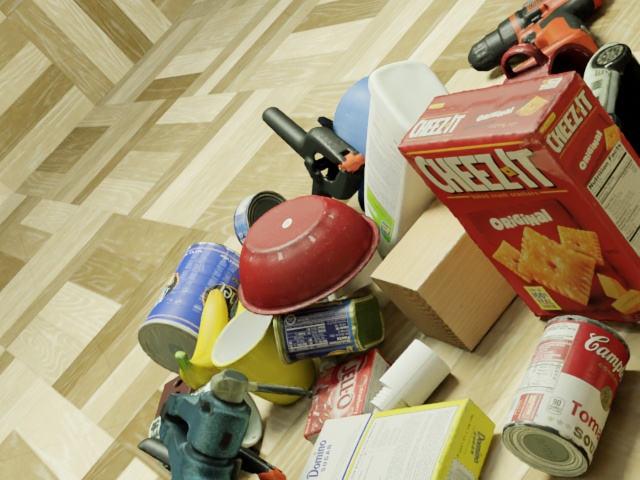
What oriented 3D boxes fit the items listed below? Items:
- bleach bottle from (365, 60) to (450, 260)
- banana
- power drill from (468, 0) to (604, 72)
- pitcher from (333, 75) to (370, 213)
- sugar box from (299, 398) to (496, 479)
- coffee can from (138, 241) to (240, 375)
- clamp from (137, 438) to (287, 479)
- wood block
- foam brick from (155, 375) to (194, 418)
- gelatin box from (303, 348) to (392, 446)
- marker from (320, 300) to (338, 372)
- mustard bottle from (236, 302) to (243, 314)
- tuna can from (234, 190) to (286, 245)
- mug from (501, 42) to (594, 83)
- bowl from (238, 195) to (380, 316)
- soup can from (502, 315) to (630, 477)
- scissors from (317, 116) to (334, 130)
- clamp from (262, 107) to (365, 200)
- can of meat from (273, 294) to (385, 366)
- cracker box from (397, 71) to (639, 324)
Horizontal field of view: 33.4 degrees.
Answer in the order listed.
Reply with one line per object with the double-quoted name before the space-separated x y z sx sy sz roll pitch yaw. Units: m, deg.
"bleach bottle" 0.080 -0.057 1.090 0.068 0.251 0.103 -17 55 -19
"banana" -0.126 0.120 1.205 0.037 0.070 0.197 2 18 3
"power drill" 0.258 -0.230 1.271 0.185 0.057 0.187 -32 26 24
"pitcher" 0.115 -0.099 1.217 0.145 0.149 0.243 -31 25 -10
"sugar box" 0.058 0.192 0.904 0.177 0.048 0.093 -21 33 48
"coffee can" -0.152 0.086 1.340 0.103 0.102 0.140 -21 32 42
"clamp" -0.115 0.237 1.053 0.172 0.039 0.120 -22 68 18
"wood block" 0.158 -0.007 1.018 0.206 0.090 0.090 -49 24 -12
"foam brick" -0.149 0.193 1.221 0.053 0.051 0.078 -33 26 23
"gelatin box" 0.027 0.154 1.033 0.073 0.030 0.089 -27 28 33
"marker" 0.009 0.103 1.159 0.020 0.020 0.121 -35 25 19
"mustard bottle" -0.057 0.059 1.289 0.096 0.058 0.191 -37 24 24
"tuna can" -0.072 -0.020 1.412 0.034 0.086 0.086 -19 34 47
"mug" 0.236 -0.159 1.121 0.082 0.117 0.093 -16 39 55
"bowl" -0.023 0.003 1.077 0.162 0.055 0.162 -23 28 13
"soup can" 0.184 0.116 0.799 0.069 0.068 0.102 -13 38 49
"scissors" 0.051 -0.142 1.368 0.096 0.016 0.201 -24 -14 1
"clamp" 0.004 -0.084 1.309 0.036 0.164 0.210 -31 20 -18
"can of meat" 0.012 0.087 1.072 0.084 0.057 0.102 -11 -2 19
"cracker box" 0.185 -0.024 0.848 0.072 0.213 0.164 -53 25 -21
